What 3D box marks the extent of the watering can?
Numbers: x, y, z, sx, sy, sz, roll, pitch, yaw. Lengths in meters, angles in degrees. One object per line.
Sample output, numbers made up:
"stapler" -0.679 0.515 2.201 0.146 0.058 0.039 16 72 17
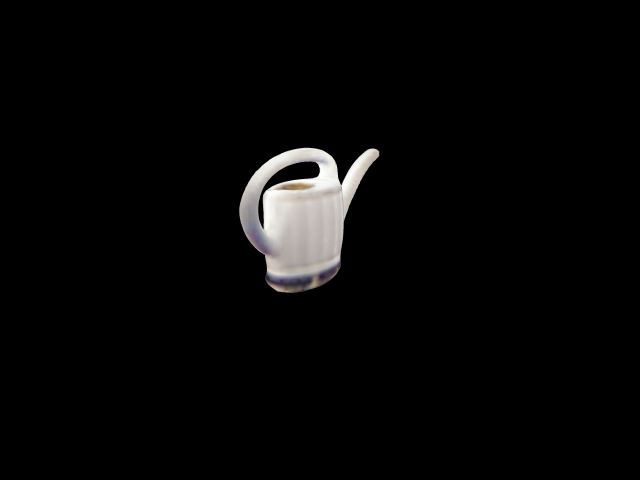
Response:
"watering can" 0.003 -0.043 0.850 0.104 0.222 0.351 11 19 37
